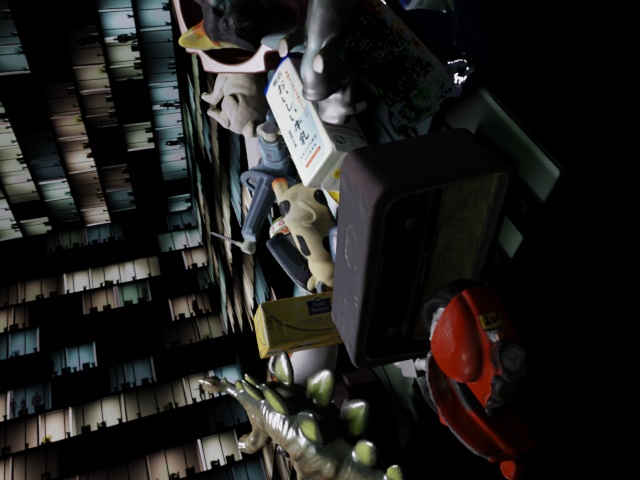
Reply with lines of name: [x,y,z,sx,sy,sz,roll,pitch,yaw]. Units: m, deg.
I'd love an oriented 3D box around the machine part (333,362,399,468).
machine part: [0.065,0.285,0.875,0.179,0.056,0.179,170,90,-74]

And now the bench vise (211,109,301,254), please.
bench vise: [-0.088,-0.095,0.935,0.223,0.129,0.240,119,171,-75]

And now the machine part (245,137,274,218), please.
machine part: [-0.111,-0.164,1.111,0.079,0.079,0.243,-140,42,-64]

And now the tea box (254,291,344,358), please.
tea box: [-0.008,0.123,0.804,0.098,0.170,0.068,123,136,-64]

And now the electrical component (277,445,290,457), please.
electrical component: [-0.003,0.355,1.003,0.115,0.134,0.058,-7,92,30]

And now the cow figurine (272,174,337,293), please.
cow figurine: [-0.002,-0.002,0.824,0.127,0.085,0.194,-107,-5,-48]

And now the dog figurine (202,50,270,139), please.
dog figurine: [-0.115,-0.295,0.956,0.172,0.121,0.190,50,123,30]

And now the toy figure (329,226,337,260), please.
toy figure: [0.056,0.050,0.752,0.064,0.058,0.154,157,97,-77]

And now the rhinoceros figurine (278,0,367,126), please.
rhinoceros figurine: [0.014,-0.227,0.619,0.073,0.112,0.190,23,125,33]

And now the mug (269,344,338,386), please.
mug: [-0.021,0.191,0.870,0.081,0.110,0.107,112,179,-79]

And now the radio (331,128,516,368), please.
radio: [0.085,0.017,0.509,0.073,0.131,0.229,-119,24,-49]

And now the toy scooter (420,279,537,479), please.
toy scooter: [0.146,0.133,0.487,0.135,0.075,0.183,-122,24,-49]

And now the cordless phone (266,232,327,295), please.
cordless phone: [-0.028,0.082,0.990,0.147,0.089,0.184,48,152,44]

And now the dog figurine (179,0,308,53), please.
dog figurine: [-0.073,-0.295,0.670,0.192,0.219,0.108,-118,27,-42]

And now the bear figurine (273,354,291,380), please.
bear figurine: [-0.030,0.284,1.072,0.195,0.120,0.132,106,144,-59]

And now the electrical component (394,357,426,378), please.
electrical component: [0.114,0.140,0.679,0.094,0.021,0.063,146,112,-72]

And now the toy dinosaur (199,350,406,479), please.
toy dinosaur: [0.001,0.272,0.733,0.472,0.105,0.198,17,130,31]

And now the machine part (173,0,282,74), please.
machine part: [-0.127,-0.366,0.832,0.202,0.087,0.200,11,124,32]

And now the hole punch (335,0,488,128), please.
hole punch: [0.091,-0.175,0.479,0.115,0.092,0.142,49,161,-5]
